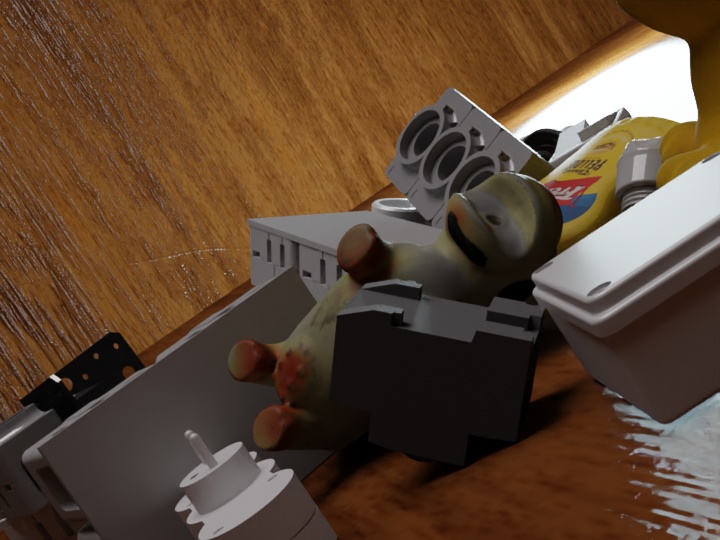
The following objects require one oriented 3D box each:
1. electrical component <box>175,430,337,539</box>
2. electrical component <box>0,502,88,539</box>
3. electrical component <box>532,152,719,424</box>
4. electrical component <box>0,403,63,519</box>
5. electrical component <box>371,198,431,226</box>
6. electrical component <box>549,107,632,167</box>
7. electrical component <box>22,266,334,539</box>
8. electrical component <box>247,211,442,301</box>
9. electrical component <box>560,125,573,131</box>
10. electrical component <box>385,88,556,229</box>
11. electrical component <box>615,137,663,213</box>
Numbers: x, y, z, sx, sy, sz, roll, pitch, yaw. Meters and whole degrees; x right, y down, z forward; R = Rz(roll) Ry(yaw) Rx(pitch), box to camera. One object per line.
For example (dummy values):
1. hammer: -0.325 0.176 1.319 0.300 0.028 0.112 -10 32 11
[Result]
1. electrical component: -0.063 0.110 0.530 0.052 0.073 0.138 -35 6 -16
2. electrical component: -0.173 0.157 0.788 0.089 0.061 0.150 -29 8 38
3. electrical component: 0.136 0.002 0.434 0.109 0.056 0.108 -33 6 0
4. electrical component: -0.226 0.127 0.720 0.050 0.055 0.089 -37 7 -34
5. electrical component: 0.068 -0.026 0.957 0.138 0.073 0.052 -8 18 -37
6. electrical component: 0.192 -0.090 0.852 0.062 0.061 0.096 -30 7 25
7. electrical component: -0.090 0.095 0.639 0.186 0.105 0.060 -37 7 -32
8. electrical component: 0.000 0.000 0.788 0.105 0.060 0.186 -5 12 -26
9. electrical component: 0.205 -0.114 1.055 0.045 0.045 0.055 -29 8 34
10. electrical component: 0.086 -0.072 0.833 0.089 0.062 0.150 -52 33 11
11. electrical component: 0.171 -0.043 0.628 0.043 0.043 0.062 -25 49 54
